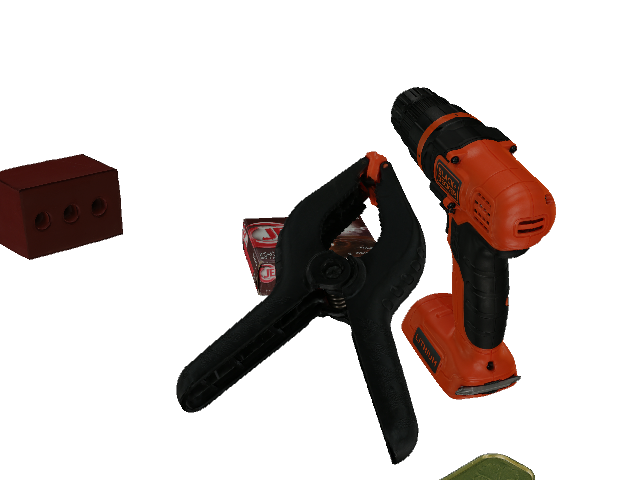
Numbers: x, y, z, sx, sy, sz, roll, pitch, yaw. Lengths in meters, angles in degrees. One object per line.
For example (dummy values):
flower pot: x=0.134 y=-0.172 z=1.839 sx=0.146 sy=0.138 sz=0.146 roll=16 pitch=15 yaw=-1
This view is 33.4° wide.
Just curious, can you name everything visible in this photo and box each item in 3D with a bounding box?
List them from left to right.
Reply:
foam brick: x=-0.190 y=-0.026 z=0.769 sx=0.078 sy=0.053 sz=0.051 roll=-18 pitch=29 yaw=-36
pudding box: x=-0.009 y=0.011 z=0.952 sx=0.113 sy=0.039 sz=0.090 roll=-1 pitch=27 yaw=-13
clamp: x=0.016 y=0.032 z=0.542 sx=0.120 sy=0.171 sz=0.039 roll=22 pitch=-26 yaw=15
power drill: x=0.094 y=0.002 z=0.751 sx=0.057 sy=0.188 sz=0.184 roll=-11 pitch=34 yaw=-15
can of meat: x=0.130 y=0.240 z=0.889 sx=0.101 sy=0.084 sz=0.058 roll=-21 pitch=28 yaw=-35
